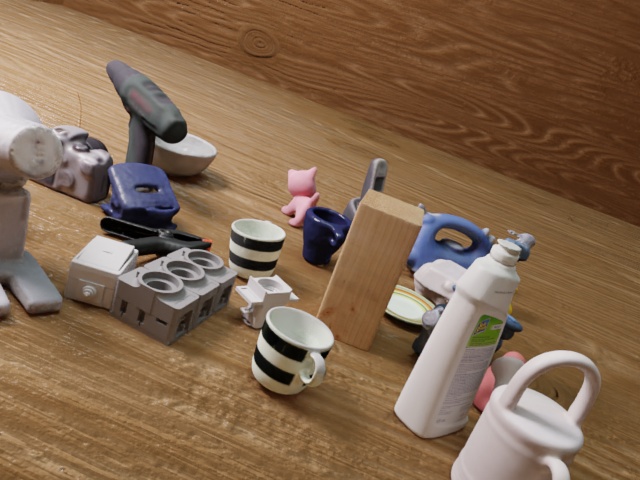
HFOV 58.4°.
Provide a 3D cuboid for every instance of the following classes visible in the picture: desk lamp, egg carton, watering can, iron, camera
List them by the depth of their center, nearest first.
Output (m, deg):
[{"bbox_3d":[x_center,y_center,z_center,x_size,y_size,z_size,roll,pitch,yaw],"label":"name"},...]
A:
[{"bbox_3d":[0.218,0.193,0.606,0.101,0.194,0.172,8,24,-30],"label":"watering can"},{"bbox_3d":[-0.364,-0.053,0.663,0.118,0.213,0.202,-4,31,-48],"label":"desk lamp"},{"bbox_3d":[-0.420,-0.146,1.010,0.143,0.101,0.137,23,20,7],"label":"camera"},{"bbox_3d":[0.252,0.093,1.071,0.150,0.069,0.107,31,23,28],"label":"egg carton"},{"bbox_3d":[0.282,0.014,1.197,0.259,0.141,0.118,13,22,-19],"label":"iron"}]

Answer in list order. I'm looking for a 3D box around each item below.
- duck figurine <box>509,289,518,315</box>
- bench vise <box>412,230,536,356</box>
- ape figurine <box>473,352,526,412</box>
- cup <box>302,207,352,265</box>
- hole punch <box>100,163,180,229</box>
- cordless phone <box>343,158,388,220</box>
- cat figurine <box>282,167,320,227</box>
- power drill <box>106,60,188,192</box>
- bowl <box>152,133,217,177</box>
[{"bbox_3d":[0.354,0.093,1.143,0.078,0.086,0.104,10,22,-25],"label":"duck figurine"},{"bbox_3d":[0.243,0.094,0.844,0.121,0.220,0.208,29,22,24],"label":"bench vise"},{"bbox_3d":[0.252,0.195,0.780,0.076,0.092,0.078,27,22,19],"label":"ape figurine"},{"bbox_3d":[0.010,0.004,1.037,0.092,0.095,0.117,11,22,-24],"label":"cup"},{"bbox_3d":[-0.291,-0.070,0.950,0.109,0.091,0.100,-3,31,-47],"label":"hole punch"},{"bbox_3d":[0.126,-0.086,1.243,0.094,0.185,0.148,30,23,26],"label":"cordless phone"},{"bbox_3d":[-0.033,-0.099,1.225,0.067,0.118,0.127,9,23,-28],"label":"cat figurine"},{"bbox_3d":[-0.346,-0.205,1.074,0.228,0.208,0.076,31,23,28],"label":"power drill"},{"bbox_3d":[-0.312,-0.182,1.240,0.167,0.075,0.167,18,20,-7],"label":"bowl"}]
